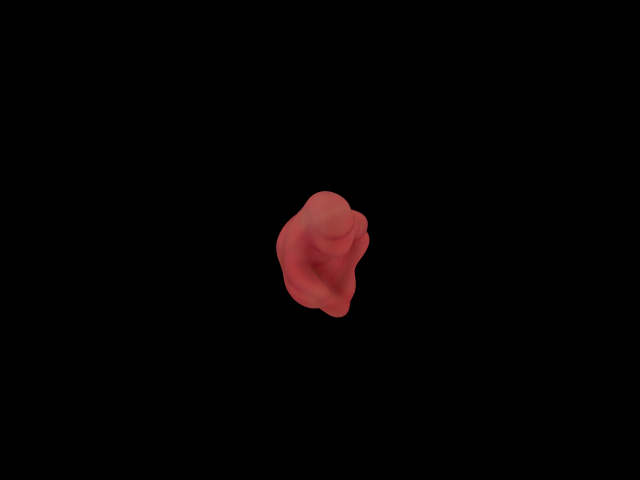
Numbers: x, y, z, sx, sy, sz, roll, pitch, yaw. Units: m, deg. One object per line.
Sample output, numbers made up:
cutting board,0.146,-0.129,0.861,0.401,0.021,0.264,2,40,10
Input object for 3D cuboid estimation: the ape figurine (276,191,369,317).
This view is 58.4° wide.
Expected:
ape figurine,0.004,0.001,0.400,0.078,0.092,0.076,-36,66,-18
